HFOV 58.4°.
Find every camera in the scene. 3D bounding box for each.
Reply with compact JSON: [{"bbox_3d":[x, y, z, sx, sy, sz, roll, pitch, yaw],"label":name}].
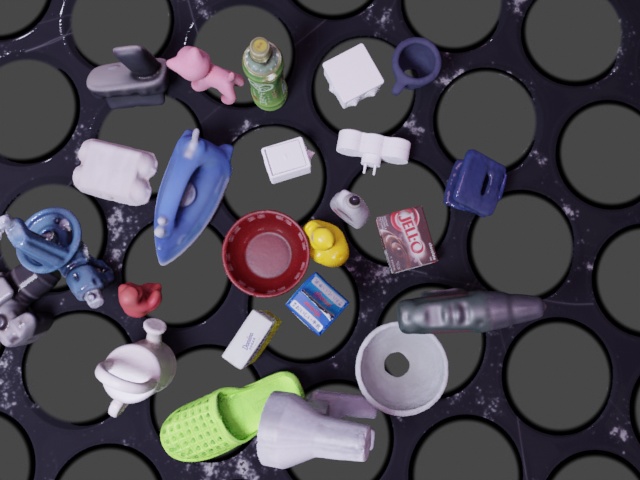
[{"bbox_3d":[-0.535,0.100,1.030,0.137,0.101,0.143,-37,86,-4],"label":"camera"}]

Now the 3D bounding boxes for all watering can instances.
[{"bbox_3d":[-0.315,0.218,0.976,0.101,0.194,0.173,4,85,0],"label":"watering can"}]

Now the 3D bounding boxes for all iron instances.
[{"bbox_3d":[-0.250,-0.077,1.031,0.118,0.141,0.258,20,85,1],"label":"iron"}]

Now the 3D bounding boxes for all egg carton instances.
[{"bbox_3d":[-0.381,-0.125,1.069,0.150,0.069,0.107,13,85,0],"label":"egg carton"}]

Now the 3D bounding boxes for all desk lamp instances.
[{"bbox_3d":[0.004,0.315,0.963,0.203,0.213,0.118,5,85,0],"label":"desk lamp"}]

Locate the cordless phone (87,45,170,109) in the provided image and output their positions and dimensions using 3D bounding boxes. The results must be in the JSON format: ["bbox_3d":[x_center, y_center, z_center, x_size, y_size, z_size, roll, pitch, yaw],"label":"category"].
[{"bbox_3d":[-0.356,-0.309,1.028,0.147,0.185,0.094,-10,85,-2],"label":"cordless phone"}]

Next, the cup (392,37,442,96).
[{"bbox_3d":[0.169,-0.311,1.083,0.091,0.095,0.118,34,85,2],"label":"cup"}]

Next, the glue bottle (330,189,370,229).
[{"bbox_3d":[0.056,-0.061,1.019,0.078,0.173,0.037,36,85,3],"label":"glue bottle"}]

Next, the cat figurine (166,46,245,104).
[{"bbox_3d":[-0.212,-0.317,1.065,0.128,0.117,0.067,20,85,1],"label":"cat figurine"}]

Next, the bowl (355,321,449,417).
[{"bbox_3d":[0.144,0.230,1.043,0.167,0.074,0.167,0,85,-1],"label":"bowl"}]

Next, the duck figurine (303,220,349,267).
[{"bbox_3d":[0.010,0.004,1.056,0.077,0.086,0.104,-44,87,-4],"label":"duck figurine"}]

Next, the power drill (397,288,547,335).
[{"bbox_3d":[0.241,0.121,0.987,0.229,0.208,0.076,-6,85,-1],"label":"power drill"}]

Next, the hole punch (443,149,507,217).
[{"bbox_3d":[0.296,-0.106,1.068,0.101,0.091,0.109,18,85,1],"label":"hole punch"}]

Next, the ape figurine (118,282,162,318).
[{"bbox_3d":[-0.333,0.104,1.037,0.078,0.092,0.076,33,85,2],"label":"ape figurine"}]

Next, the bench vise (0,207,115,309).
[{"bbox_3d":[-0.442,0.018,0.979,0.207,0.219,0.121,34,85,2],"label":"bench vise"}]
